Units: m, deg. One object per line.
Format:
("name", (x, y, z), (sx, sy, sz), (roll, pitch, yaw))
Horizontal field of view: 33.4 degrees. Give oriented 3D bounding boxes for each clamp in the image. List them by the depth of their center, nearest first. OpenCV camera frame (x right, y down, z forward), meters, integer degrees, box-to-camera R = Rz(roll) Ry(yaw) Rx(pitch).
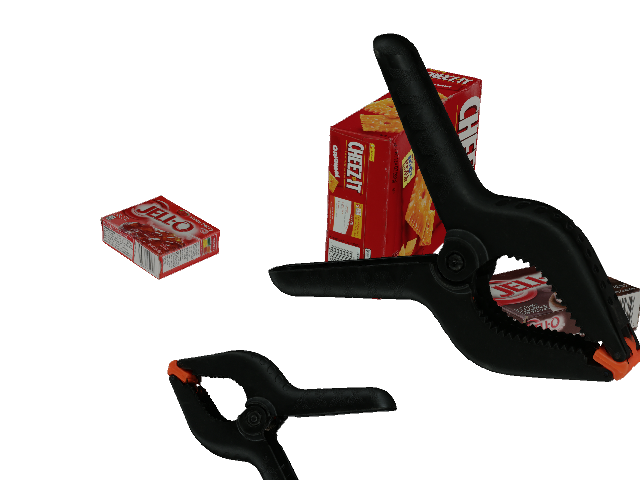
("clamp", (0.077, -0.002, 0.561), (0.210, 0.165, 0.036), (29, 25, 25))
("clamp", (-0.040, 0.140, 0.767), (0.172, 0.120, 0.039), (17, -12, 24))

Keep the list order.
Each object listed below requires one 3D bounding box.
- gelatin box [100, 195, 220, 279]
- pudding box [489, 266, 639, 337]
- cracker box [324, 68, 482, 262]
("gelatin box", (-0.150, -0.005, 0.996), (0.089, 0.030, 0.073), (30, 38, 35))
("pudding box", (0.173, 0.050, 0.820), (0.113, 0.039, 0.090), (-8, 19, -26))
("cracker box", (0.085, -0.060, 1.045), (0.072, 0.164, 0.213), (16, 30, 26))
